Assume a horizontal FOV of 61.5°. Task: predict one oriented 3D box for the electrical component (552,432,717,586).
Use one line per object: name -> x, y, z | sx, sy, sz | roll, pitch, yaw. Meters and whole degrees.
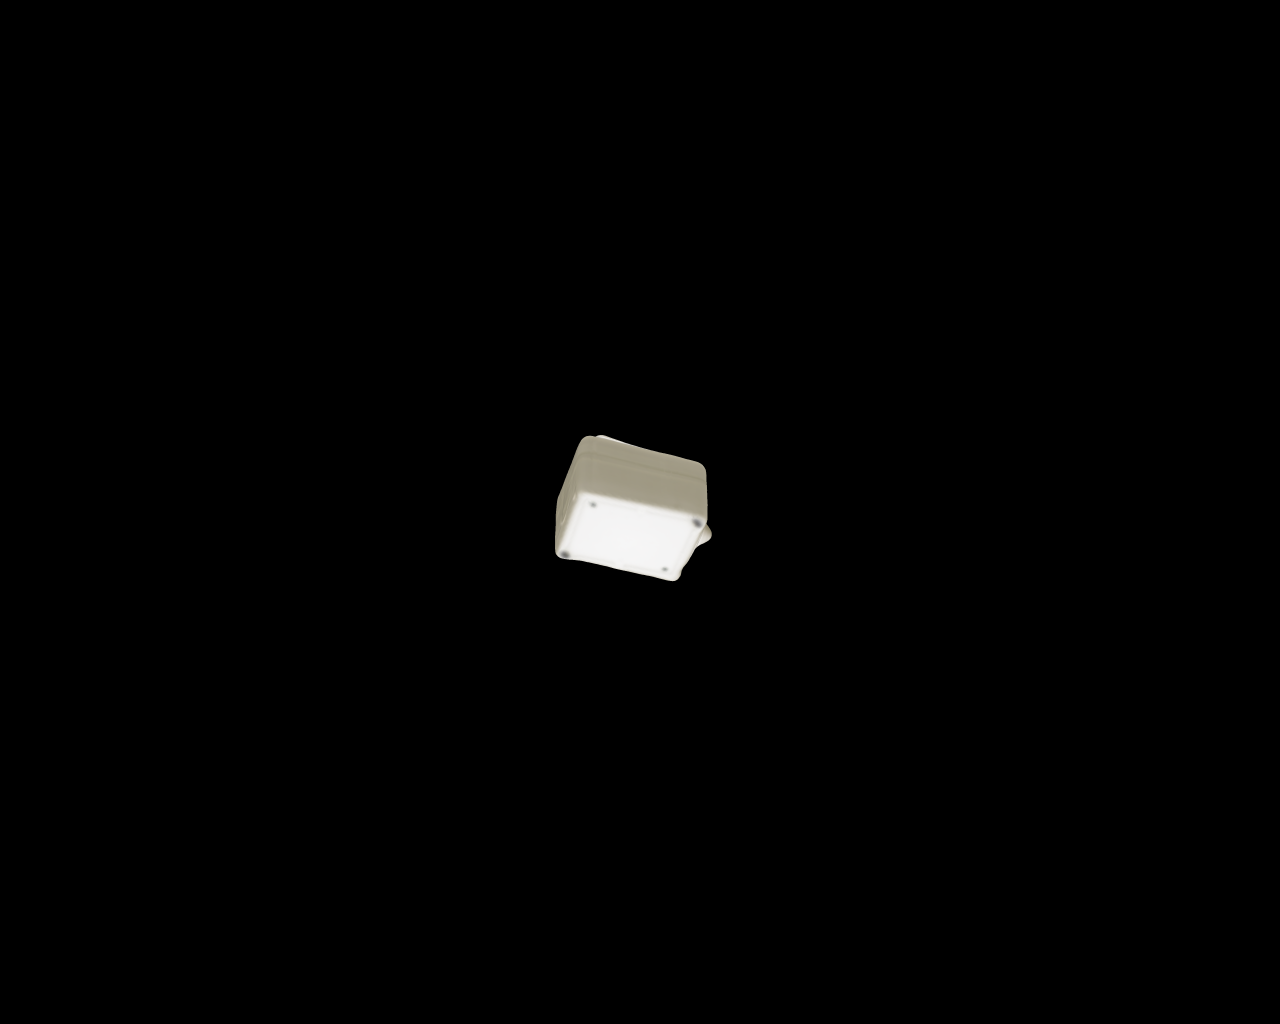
electrical component -> 0.001, -0.003, 0.650 | 0.096, 0.061, 0.061 | 13, -47, -12
